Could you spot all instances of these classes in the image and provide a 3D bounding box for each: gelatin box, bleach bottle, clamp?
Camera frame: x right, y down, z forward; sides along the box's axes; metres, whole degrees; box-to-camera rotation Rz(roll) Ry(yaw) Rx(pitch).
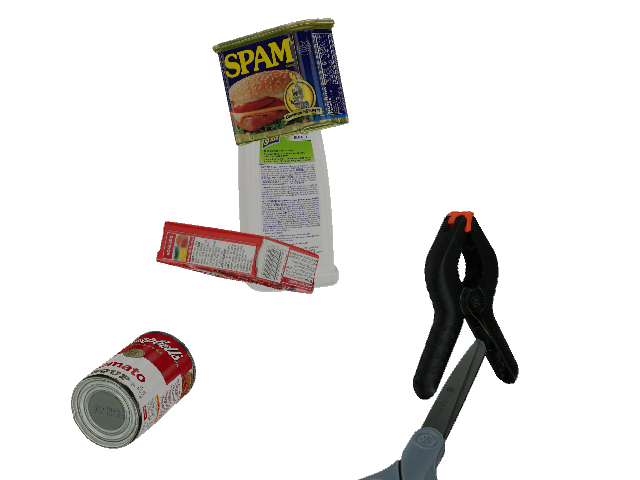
[{"bbox_3d":[-0.052,0.012,0.696,0.073,0.030,0.089,9,-5,24],"label":"gelatin box"},{"bbox_3d":[-0.033,-0.077,1.086,0.102,0.251,0.068,-5,15,-20],"label":"bleach bottle"},{"bbox_3d":[0.123,0.062,0.969,0.120,0.171,0.039,-15,6,-40],"label":"clamp"}]

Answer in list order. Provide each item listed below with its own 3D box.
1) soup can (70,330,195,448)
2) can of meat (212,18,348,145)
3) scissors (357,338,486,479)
[{"bbox_3d":[-0.161,0.128,0.921,0.069,0.068,0.102,0,16,21],"label":"soup can"},{"bbox_3d":[-0.031,-0.127,0.867,0.102,0.084,0.057,-8,5,34],"label":"can of meat"},{"bbox_3d":[0.069,0.124,0.572,0.096,0.016,0.201,25,44,33],"label":"scissors"}]
